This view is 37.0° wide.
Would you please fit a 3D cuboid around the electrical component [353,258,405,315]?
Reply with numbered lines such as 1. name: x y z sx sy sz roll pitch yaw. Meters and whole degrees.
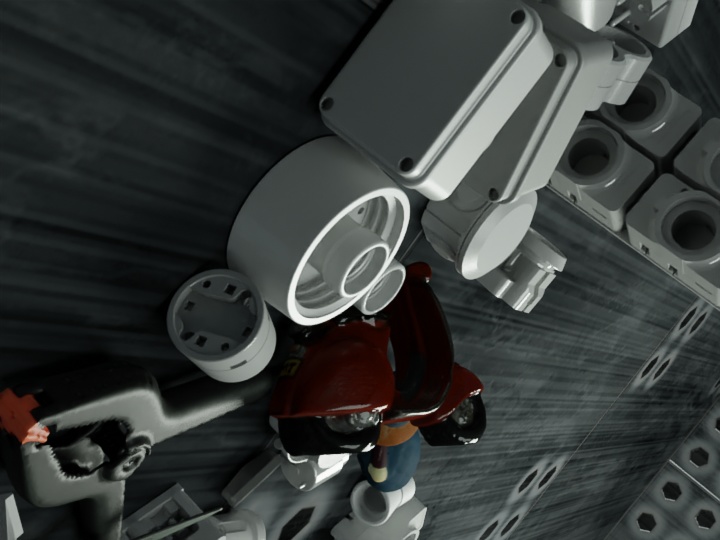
1. electrical component: 0.000 0.000 0.700 0.040 0.046 0.040 -38 152 -24

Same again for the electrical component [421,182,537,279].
1. electrical component: 0.087 -0.037 0.785 0.080 0.051 0.080 -38 152 -24

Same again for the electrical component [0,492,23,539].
1. electrical component: -0.203 0.148 0.542 0.064 0.081 0.042 -9 140 -14

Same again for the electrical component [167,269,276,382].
1. electrical component: -0.077 0.034 0.613 0.055 0.055 0.047 -44 158 -11

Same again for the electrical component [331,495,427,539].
1. electrical component: 0.021 0.265 1.090 0.089 0.056 0.050 -35 151 -29

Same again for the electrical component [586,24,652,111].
1. electrical component: 0.145 -0.127 0.754 0.138 0.052 0.073 -18 143 -49

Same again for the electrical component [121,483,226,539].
1. electrical component: -0.164 0.229 0.729 0.150 0.062 0.089 -32 150 -33

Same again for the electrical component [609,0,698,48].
1. electrical component: 0.201 -0.197 0.756 0.076 0.047 0.083 -38 152 -24

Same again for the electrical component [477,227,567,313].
1. electrical component: 0.136 -0.004 0.905 0.057 0.058 0.078 -52 155 12

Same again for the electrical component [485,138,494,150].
1. electrical component: 0.052 -0.093 0.637 0.043 0.062 0.043 -38 152 -24

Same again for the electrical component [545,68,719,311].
1. electrical component: 0.231 -0.071 0.813 0.105 0.186 0.060 -49 155 -3

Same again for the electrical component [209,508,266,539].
1. electrical component: -0.102 0.205 0.827 0.040 0.040 0.046 -56 149 12

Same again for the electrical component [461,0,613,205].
1. electrical component: 0.094 -0.106 0.670 0.057 0.078 0.113 -22 144 -50

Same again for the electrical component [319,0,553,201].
1. electrical component: 0.041 -0.104 0.587 0.113 0.078 0.057 -53 158 6

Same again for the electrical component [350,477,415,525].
1. electrical component: 0.026 0.218 1.052 0.065 0.044 0.044 -14 137 -59

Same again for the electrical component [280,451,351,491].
1. electrical component: -0.029 0.146 0.862 0.078 0.040 0.040 -23 144 -44

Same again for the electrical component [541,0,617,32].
1. electrical component: 0.148 -0.199 0.671 0.079 0.043 0.077 -46 155 -9

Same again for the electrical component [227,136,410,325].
1. electrical component: -0.017 -0.017 0.631 0.108 0.060 0.108 -38 152 -24
